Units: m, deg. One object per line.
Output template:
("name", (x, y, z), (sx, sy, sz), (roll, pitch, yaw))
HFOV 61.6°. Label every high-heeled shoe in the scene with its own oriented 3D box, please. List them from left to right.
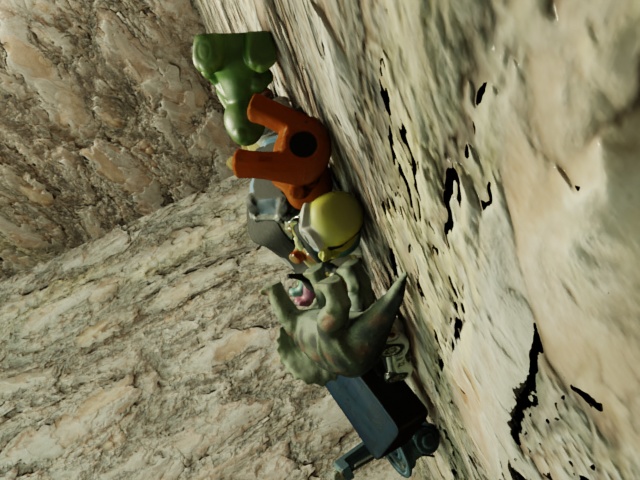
("high-heeled shoe", (-0.059, 0.005, 1.148), (0.145, 0.086, 0.249), (5, -131, -50))

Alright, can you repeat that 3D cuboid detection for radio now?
("radio", (0.082, 0.269, 0.978), (0.230, 0.073, 0.131), (51, 142, 35))

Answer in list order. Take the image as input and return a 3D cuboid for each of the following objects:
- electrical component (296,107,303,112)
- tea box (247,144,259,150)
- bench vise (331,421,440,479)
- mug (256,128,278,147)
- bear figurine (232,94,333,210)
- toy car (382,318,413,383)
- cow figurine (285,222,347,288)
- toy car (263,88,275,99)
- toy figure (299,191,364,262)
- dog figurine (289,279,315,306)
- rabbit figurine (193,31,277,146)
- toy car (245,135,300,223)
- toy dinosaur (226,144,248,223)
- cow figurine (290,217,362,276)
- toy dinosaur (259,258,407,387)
("electrical component", (-0.028, -0.174, 0.844), (0.063, 0.021, 0.094), (65, 176, -12))
("tea box", (-0.089, -0.157, 1.233), (0.169, 0.068, 0.098), (65, -161, 0))
("bench vise", (0.121, 0.407, 1.070), (0.224, 0.241, 0.128), (-2, 110, 69))
("mug", (-0.078, -0.189, 0.999), (0.110, 0.081, 0.107), (54, 178, 46))
("bear figurine", (-0.042, -0.103, 0.763), (0.196, 0.132, 0.120), (105, 179, -77))
("toy car", (0.113, 0.165, 0.856), (0.201, 0.056, 0.074), (72, 178, -54))
("cow figurine", (-0.002, -0.003, 1.015), (0.194, 0.086, 0.127), (50, -133, -31))
("toy car", (-0.082, -0.216, 1.110), (0.201, 0.053, 0.089), (68, 172, -30))
("toy figure", (0.021, -0.019, 0.755), (0.082, 0.089, 0.180), (46, -179, 14))
("dog figurine", (0.009, 0.044, 1.220), (0.108, 0.192, 0.219), (-117, 37, -74))
("rabbit figurine", (-0.133, -0.237, 0.856), (0.159, 0.121, 0.170), (-126, 31, -70))
("toy car", (-0.056, -0.093, 0.914), (0.102, 0.109, 0.161), (41, -126, -57))
("toy dinosaur", (-0.104, -0.103, 1.359), (0.198, 0.105, 0.470), (-36, -72, -62))
("cow figurine", (0.015, 0.015, 0.909), (0.068, 0.098, 0.167), (49, 165, 54))
("toy dinosaur", (0.027, 0.133, 0.781), (0.192, 0.131, 0.405), (66, 158, -7))
